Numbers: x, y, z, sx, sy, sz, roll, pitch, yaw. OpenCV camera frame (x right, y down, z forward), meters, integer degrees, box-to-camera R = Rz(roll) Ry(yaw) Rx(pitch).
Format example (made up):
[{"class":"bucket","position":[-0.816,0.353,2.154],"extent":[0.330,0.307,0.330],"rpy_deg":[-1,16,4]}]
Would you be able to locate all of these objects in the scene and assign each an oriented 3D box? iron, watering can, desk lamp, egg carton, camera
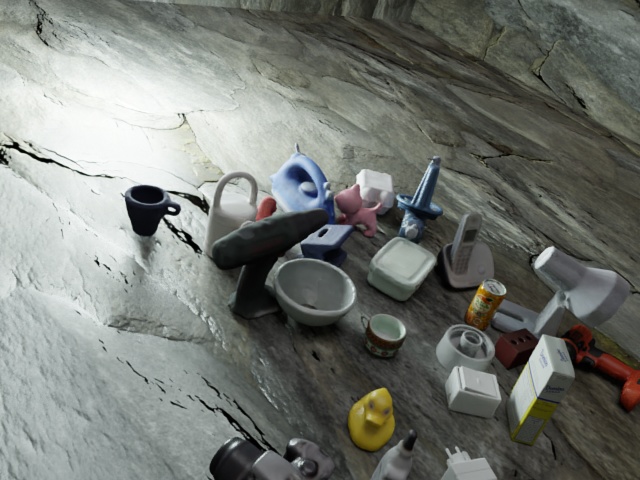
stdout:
[{"class":"iron","position":[-0.018,-0.121,1.400],"extent":[0.119,0.141,0.257],"rpy_deg":[-10,42,-33]},{"class":"watering can","position":[-0.175,-0.053,1.188],"extent":[0.172,0.194,0.101],"rpy_deg":[36,38,27]},{"class":"desk lamp","position":[0.500,0.126,1.201],"extent":[0.203,0.213,0.118],"rpy_deg":[23,34,10]},{"class":"egg carton","position":[0.149,-0.133,1.553],"extent":[0.107,0.069,0.150],"rpy_deg":[13,34,-5]},{"class":"camera","position":[-0.071,0.318,0.783],"extent":[0.136,0.101,0.143],"rpy_deg":[32,37,22]}]

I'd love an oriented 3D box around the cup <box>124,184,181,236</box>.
[{"class":"cup","position":[-0.351,-0.053,1.203],"extent":[0.118,0.095,0.091],"rpy_deg":[14,34,-3]}]

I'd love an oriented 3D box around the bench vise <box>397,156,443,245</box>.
[{"class":"bench vise","position":[0.254,-0.081,1.388],"extent":[0.121,0.220,0.207],"rpy_deg":[10,34,-9]}]

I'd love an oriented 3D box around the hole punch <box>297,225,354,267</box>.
[{"class":"hole punch","position":[0.012,0.005,1.278],"extent":[0.101,0.091,0.109],"rpy_deg":[25,35,13]}]

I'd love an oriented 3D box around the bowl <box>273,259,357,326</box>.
[{"class":"bowl","position":[-0.016,0.115,1.123],"extent":[0.167,0.075,0.167],"rpy_deg":[11,34,-8]}]

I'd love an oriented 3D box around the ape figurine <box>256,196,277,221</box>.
[{"class":"ape figurine","position":[-0.121,-0.058,1.311],"extent":[0.076,0.092,0.077],"rpy_deg":[-11,42,-35]}]

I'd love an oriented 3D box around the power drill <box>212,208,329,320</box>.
[{"class":"power drill","position":[-0.097,0.041,1.073],"extent":[0.230,0.208,0.075],"rpy_deg":[-13,43,-36]}]

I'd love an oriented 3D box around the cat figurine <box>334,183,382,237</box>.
[{"class":"cat figurine","position":[0.091,-0.080,1.409],"extent":[0.128,0.118,0.067],"rpy_deg":[12,34,-7]}]

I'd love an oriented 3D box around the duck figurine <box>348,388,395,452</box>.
[{"class":"duck figurine","position":[0.091,0.276,0.927],"extent":[0.077,0.086,0.105],"rpy_deg":[20,34,6]}]

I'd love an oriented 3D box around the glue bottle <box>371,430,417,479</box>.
[{"class":"glue bottle","position":[0.102,0.320,0.789],"extent":[0.037,0.173,0.078],"rpy_deg":[19,34,5]}]

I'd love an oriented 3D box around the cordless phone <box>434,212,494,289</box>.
[{"class":"cordless phone","position":[0.354,0.018,1.319],"extent":[0.148,0.185,0.094],"rpy_deg":[-7,40,-30]}]
